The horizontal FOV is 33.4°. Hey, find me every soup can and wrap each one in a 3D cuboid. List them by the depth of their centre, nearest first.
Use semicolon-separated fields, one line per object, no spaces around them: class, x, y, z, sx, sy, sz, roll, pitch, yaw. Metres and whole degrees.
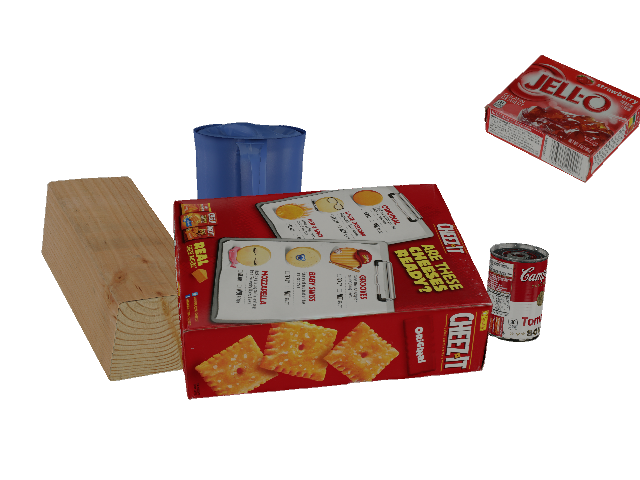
soup can;0.230;0.061;1.260;0.068;0.102;0.068;2;16;-1

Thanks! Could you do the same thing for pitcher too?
pitcher;-0.086;-0.017;1.279;0.145;0.243;0.148;12;17;38

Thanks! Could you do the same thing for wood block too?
wood block;-0.193;0.030;1.030;0.090;0.091;0.206;-6;36;-31

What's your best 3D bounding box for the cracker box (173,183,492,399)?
cracker box;0.001;0.033;0.796;0.213;0.072;0.164;-4;35;-8

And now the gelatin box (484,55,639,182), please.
gelatin box;0.175;-0.090;0.770;0.089;0.030;0.073;32;58;28
